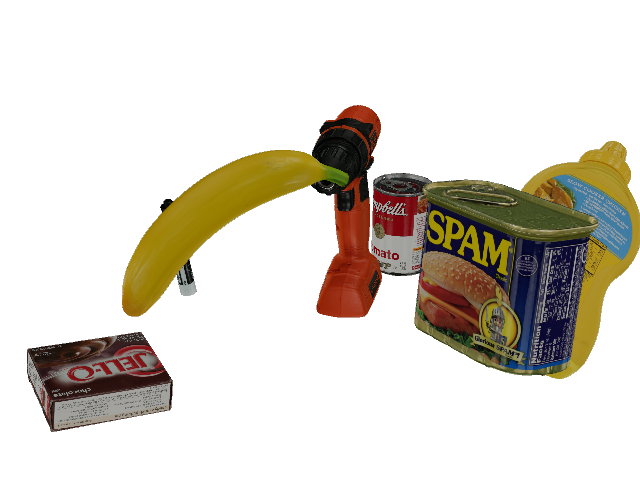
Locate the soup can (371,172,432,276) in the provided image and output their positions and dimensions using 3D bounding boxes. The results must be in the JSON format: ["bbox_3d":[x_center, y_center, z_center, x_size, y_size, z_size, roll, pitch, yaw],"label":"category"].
[{"bbox_3d":[0.093,-0.019,1.226,0.068,0.102,0.068,0,24,0],"label":"soup can"}]

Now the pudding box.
[{"bbox_3d":[-0.201,0.126,0.969,0.113,0.039,0.090,-9,28,-25],"label":"pudding box"}]

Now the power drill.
[{"bbox_3d":[0.025,-0.024,1.031,0.057,0.188,0.184,5,23,12],"label":"power drill"}]

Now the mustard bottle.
[{"bbox_3d":[0.182,0.000,0.787,0.096,0.191,0.058,31,-25,4],"label":"mustard bottle"}]

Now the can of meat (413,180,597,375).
[{"bbox_3d":[0.098,0.019,0.592,0.057,0.084,0.102,-7,20,-32],"label":"can of meat"}]

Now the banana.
[{"bbox_3d":[-0.076,-0.013,0.777,0.198,0.069,0.037,-31,29,8],"label":"banana"}]

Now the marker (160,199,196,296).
[{"bbox_3d":[-0.160,0.008,1.200,0.020,0.121,0.020,-7,30,4],"label":"marker"}]
